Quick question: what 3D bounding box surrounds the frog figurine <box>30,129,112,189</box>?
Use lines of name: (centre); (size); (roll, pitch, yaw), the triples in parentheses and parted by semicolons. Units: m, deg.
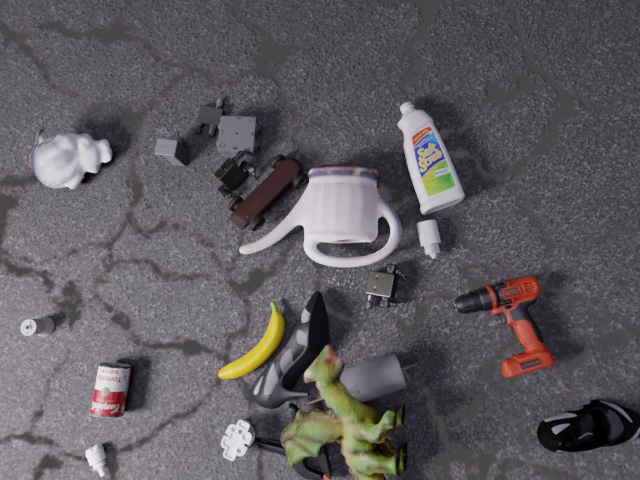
frog figurine: (-0.560, -0.179, 1.169); (0.159, 0.125, 0.135); (6, 114, -4)

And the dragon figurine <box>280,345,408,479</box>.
dragon figurine: (0.045, 0.404, 1.004); (0.243, 0.123, 0.406); (1, 101, 13)

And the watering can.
watering can: (0.003, -0.056, 1.113); (0.348, 0.103, 0.226); (2, 79, 3)
